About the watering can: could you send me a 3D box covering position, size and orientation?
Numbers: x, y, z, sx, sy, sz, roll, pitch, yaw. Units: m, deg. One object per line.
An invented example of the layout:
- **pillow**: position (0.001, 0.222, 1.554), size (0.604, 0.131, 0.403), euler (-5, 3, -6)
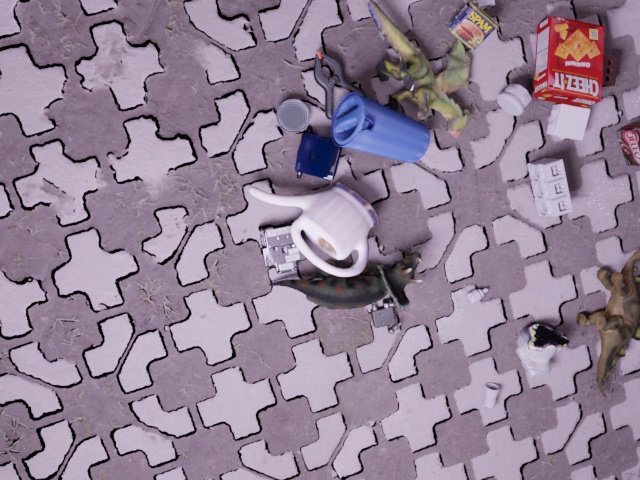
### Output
- **watering can**: position (0.004, -0.066, 1.316), size (0.348, 0.102, 0.228), euler (44, 63, 2)

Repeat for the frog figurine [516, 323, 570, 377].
- **frog figurine**: position (0.645, 0.323, 1.516), size (0.138, 0.125, 0.155), euler (-22, 138, -13)

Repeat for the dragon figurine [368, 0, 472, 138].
- **dragon figurine**: position (0.289, -0.455, 1.353), size (0.245, 0.122, 0.406), euler (-26, 104, -22)
